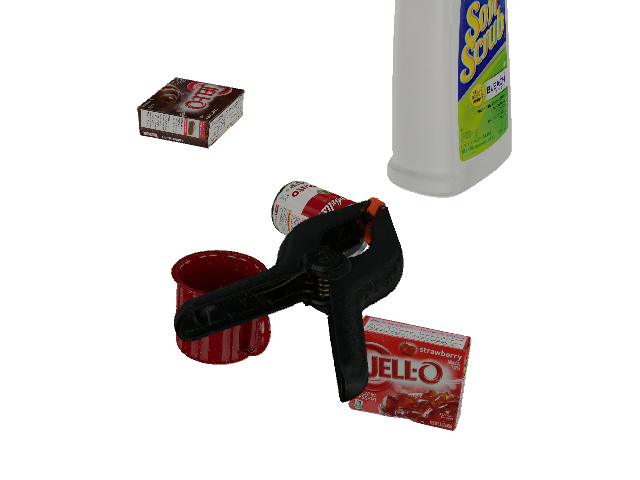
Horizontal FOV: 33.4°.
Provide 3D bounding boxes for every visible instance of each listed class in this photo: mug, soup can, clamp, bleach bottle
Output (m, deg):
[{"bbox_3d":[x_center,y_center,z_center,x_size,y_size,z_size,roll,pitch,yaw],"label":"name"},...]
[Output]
[{"bbox_3d":[-0.089,0.070,1.023,0.117,0.081,0.093,26,33,37],"label":"mug"},{"bbox_3d":[0.001,-0.023,1.219,0.068,0.068,0.102,0,18,-44],"label":"soup can"},{"bbox_3d":[0.008,0.031,0.648,0.120,0.039,0.171,29,46,23],"label":"clamp"},{"bbox_3d":[0.088,-0.163,0.743,0.068,0.251,0.102,19,38,37],"label":"bleach bottle"}]

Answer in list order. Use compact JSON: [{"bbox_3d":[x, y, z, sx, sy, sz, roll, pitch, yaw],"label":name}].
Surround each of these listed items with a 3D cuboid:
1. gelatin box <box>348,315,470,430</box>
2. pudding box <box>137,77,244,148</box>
[{"bbox_3d":[0.070,0.105,0.847,0.089,0.073,0.030,11,23,13],"label":"gelatin box"},{"bbox_3d":[-0.149,-0.150,1.244,0.090,0.039,0.113,11,32,13],"label":"pudding box"}]
